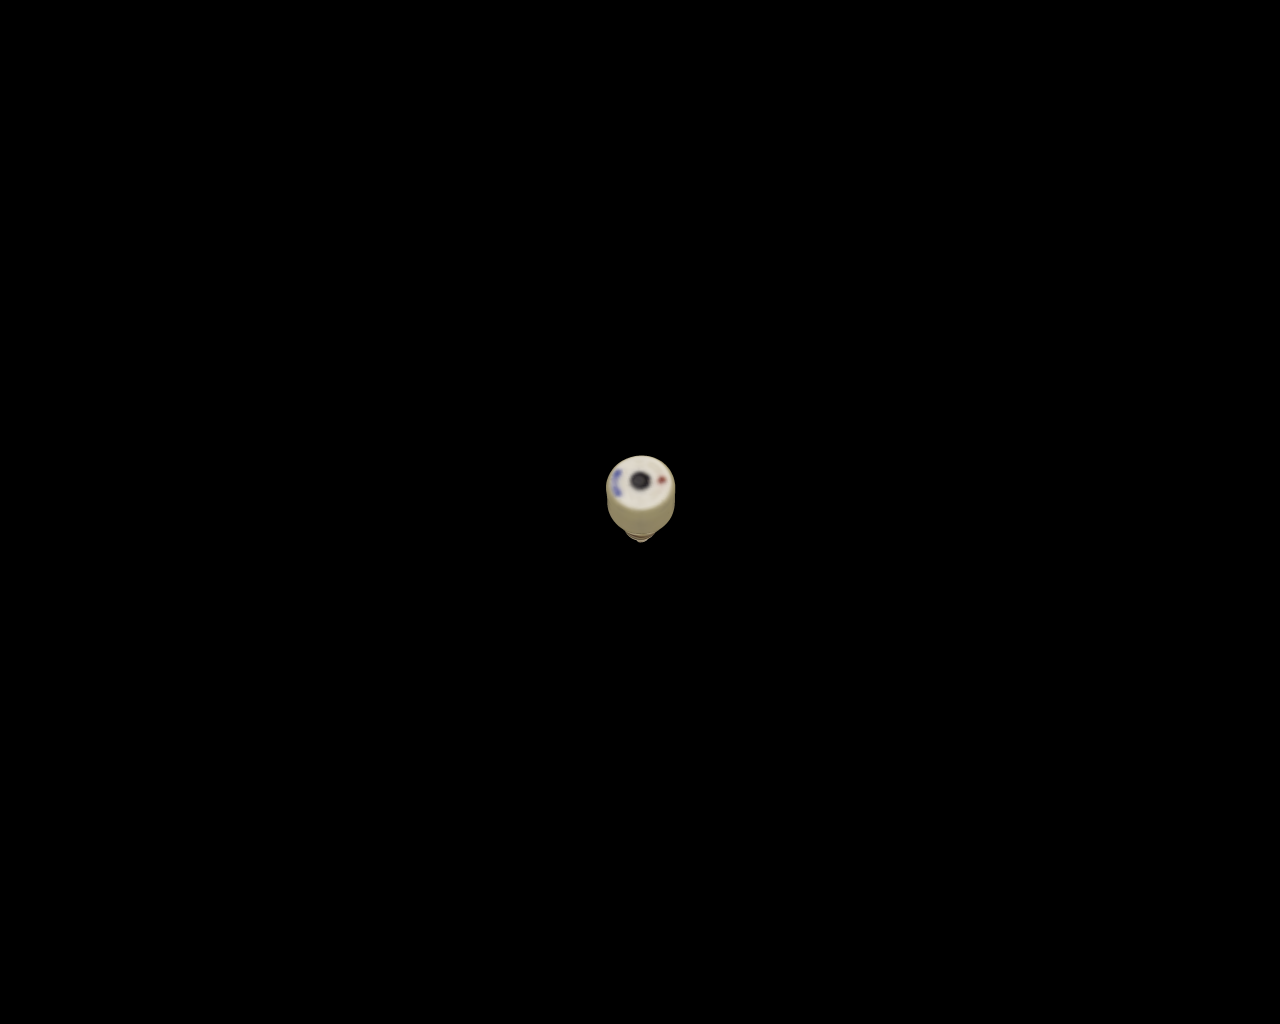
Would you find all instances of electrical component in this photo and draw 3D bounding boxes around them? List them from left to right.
[{"bbox_3d":[0.001,-0.003,0.650,0.040,0.040,0.078,0,-27,0],"label":"electrical component"}]
